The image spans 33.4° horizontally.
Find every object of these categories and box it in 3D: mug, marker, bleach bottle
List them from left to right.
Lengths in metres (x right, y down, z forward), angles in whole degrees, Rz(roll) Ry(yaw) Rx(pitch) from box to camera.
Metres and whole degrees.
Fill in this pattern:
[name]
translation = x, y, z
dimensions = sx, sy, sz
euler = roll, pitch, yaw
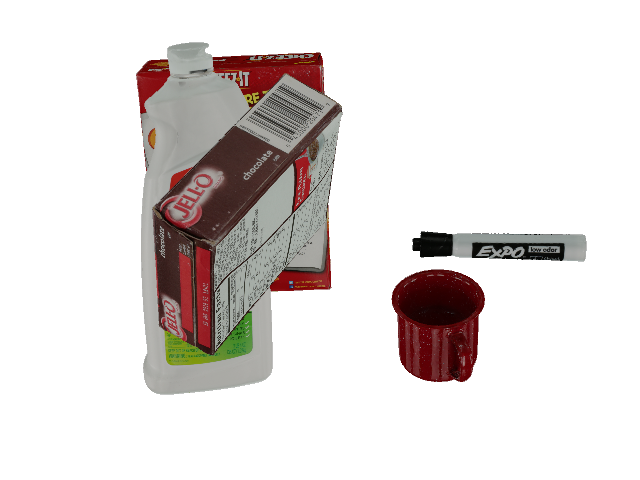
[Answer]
[bleach bottle]
translation = -0.091, -0.016, 0.777
dimensions = 0.102, 0.251, 0.068
euler = -6, 20, -6
[mug]
translation = 0.124, 0.096, 1.080
dimensions = 0.093, 0.081, 0.117
euler = -16, 38, -15
[marker]
translation = 0.126, 0.004, 0.757
dimensions = 0.121, 0.020, 0.020
euler = 1, 0, 6

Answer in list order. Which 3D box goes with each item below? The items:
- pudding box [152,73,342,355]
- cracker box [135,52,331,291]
[pudding box]
translation = -0.035, -0.012, 0.521
dimensions = 0.039, 0.090, 0.113
euler = 30, 54, 16
[cracker box]
translation = -0.074, -0.060, 0.983
dimensions = 0.164, 0.214, 0.072
euler = -2, 21, 1
